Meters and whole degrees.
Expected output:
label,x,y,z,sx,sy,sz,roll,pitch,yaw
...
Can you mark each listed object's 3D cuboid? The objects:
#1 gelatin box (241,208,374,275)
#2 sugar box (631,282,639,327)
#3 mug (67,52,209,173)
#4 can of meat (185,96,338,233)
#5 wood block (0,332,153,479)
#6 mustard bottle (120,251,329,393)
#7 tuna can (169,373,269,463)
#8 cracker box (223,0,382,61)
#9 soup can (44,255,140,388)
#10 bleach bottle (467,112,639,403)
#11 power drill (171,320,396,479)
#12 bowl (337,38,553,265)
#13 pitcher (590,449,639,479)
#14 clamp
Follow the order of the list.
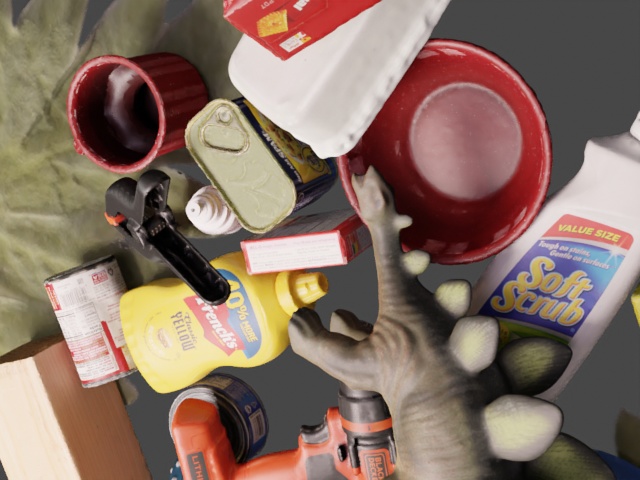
label,x,y,z,sx,sy,sz,roll,pitch,yaw
gelatin box,-0.006,0.001,0.831,0.089,0.073,0.030,-8,102,28
sugar box,0.285,0.106,0.733,0.093,0.048,0.176,-13,102,29
mug,-0.151,-0.102,0.868,0.117,0.081,0.093,-31,90,30
can of meat,-0.042,-0.065,0.823,0.058,0.083,0.102,-38,86,30
wood block,-0.233,0.196,0.994,0.090,0.090,0.206,-16,98,30
mustard bottle,-0.075,0.062,0.893,0.192,0.058,0.096,-20,91,30
tuna can,-0.090,0.164,0.945,0.086,0.033,0.086,8,108,25
cracker box,0.005,-0.250,0.691,0.164,0.072,0.214,-27,55,30
soup can,-0.197,0.072,0.951,0.069,0.068,0.102,-17,96,30
bleach bottle,0.169,0.017,0.755,0.103,0.068,0.251,33,115,15
power drill,-0.022,0.160,0.870,0.188,0.057,0.184,-7,106,12
bowl,0.095,-0.066,0.768,0.162,0.055,0.162,8,107,27
pitcher,0.160,0.270,0.806,0.149,0.145,0.243,29,113,-1
clamp,-0.130,-0.003,0.869,0.120,0.039,0.172,65,161,-14
